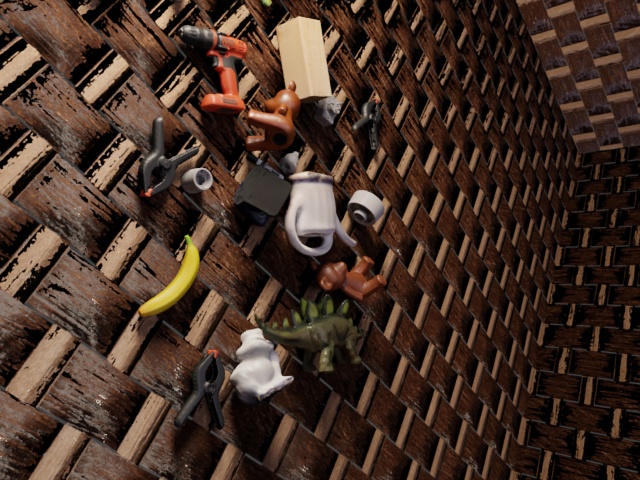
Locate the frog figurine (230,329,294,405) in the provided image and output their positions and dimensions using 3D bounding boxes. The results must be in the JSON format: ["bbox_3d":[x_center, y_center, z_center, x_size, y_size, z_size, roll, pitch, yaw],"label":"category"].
[{"bbox_3d":[-0.154,0.299,1.212,0.139,0.120,0.161,-23,68,-37],"label":"frog figurine"}]

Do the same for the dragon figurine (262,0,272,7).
[{"bbox_3d":[-0.142,-0.770,1.324,0.240,0.121,0.418,39,57,-28],"label":"dragon figurine"}]

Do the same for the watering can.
[{"bbox_3d":[0.004,-0.071,1.406,0.348,0.103,0.225,0,85,-59],"label":"watering can"}]
